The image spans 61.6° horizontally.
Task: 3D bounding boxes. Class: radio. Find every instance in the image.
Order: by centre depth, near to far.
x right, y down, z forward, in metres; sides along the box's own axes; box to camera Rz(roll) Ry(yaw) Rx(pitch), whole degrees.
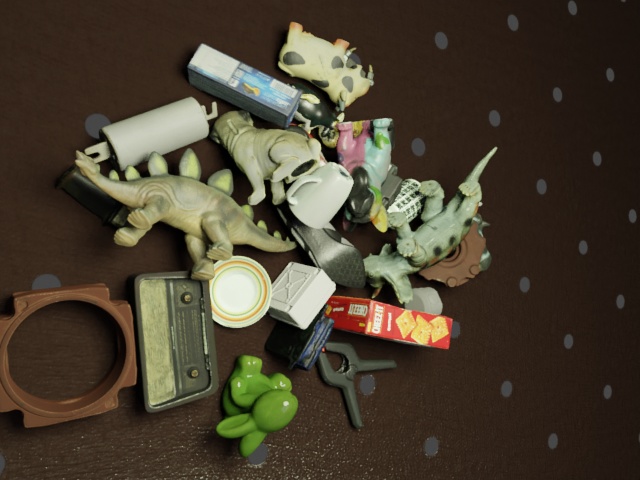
[{"bbox_3d":[-0.253,0.166,0.928,0.131,0.073,0.229,-5,92,-31],"label":"radio"}]

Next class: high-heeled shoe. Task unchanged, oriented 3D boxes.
[{"bbox_3d":[-0.002,-0.003,1.073,0.086,0.145,0.248,-39,124,-5],"label":"high-heeled shoe"}]

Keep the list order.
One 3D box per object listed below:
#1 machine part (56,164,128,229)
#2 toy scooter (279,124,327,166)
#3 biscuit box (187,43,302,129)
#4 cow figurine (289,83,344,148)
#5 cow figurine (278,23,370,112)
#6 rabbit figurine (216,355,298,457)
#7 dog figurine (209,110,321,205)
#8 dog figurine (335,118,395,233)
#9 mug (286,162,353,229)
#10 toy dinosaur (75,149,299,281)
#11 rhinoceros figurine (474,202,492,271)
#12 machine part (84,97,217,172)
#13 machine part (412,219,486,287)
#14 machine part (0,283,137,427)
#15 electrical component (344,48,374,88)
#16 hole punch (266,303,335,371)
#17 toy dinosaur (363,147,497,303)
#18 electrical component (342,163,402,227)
[{"bbox_3d":[-0.363,-0.072,0.893,0.138,0.039,0.084,33,81,-28],"label":"machine part"},{"bbox_3d":[-0.019,-0.143,1.062,0.075,0.135,0.184,-35,88,5],"label":"toy scooter"},{"bbox_3d":[-0.136,-0.276,0.975,0.203,0.063,0.059,26,74,-3],"label":"biscuit box"},{"bbox_3d":[-0.007,-0.249,1.072,0.167,0.098,0.068,28,68,-27],"label":"cow figurine"},{"bbox_3d":[0.010,-0.339,1.079,0.195,0.085,0.127,17,100,-15],"label":"cow figurine"},{"bbox_3d":[-0.113,0.292,0.952,0.159,0.170,0.121,-48,111,-23],"label":"rabbit figurine"},{"bbox_3d":[-0.098,-0.178,0.953,0.190,0.172,0.121,61,18,13],"label":"dog figurine"},{"bbox_3d":[0.090,-0.125,1.052,0.109,0.191,0.219,1,101,12],"label":"dog figurine"},{"bbox_3d":[-0.002,-0.087,0.938,0.109,0.081,0.107,22,121,-41],"label":"mug"},{"bbox_3d":[-0.193,-0.041,0.916,0.471,0.105,0.198,31,43,-41],"label":"toy dinosaur"},{"bbox_3d":[0.369,-0.012,1.301,0.112,0.073,0.190,-23,101,-28],"label":"rhinoceros figurine"},{"bbox_3d":[-0.282,-0.182,0.920,0.243,0.079,0.079,-30,104,-29],"label":"machine part"},{"bbox_3d":[0.285,0.019,1.217,0.179,0.056,0.179,0,89,1],"label":"machine part"},{"bbox_3d":[-0.396,0.174,0.838,0.201,0.087,0.200,-4,91,-29],"label":"machine part"},{"bbox_3d":[0.067,-0.357,1.148,0.102,0.045,0.078,43,68,-23],"label":"electrical component"},{"bbox_3d":[-0.025,0.194,1.044,0.092,0.116,0.142,45,68,-31],"label":"hole punch"},{"bbox_3d":[0.238,-0.013,1.128,0.405,0.131,0.192,-35,144,-10],"label":"toy dinosaur"},{"bbox_3d":[0.105,-0.110,1.125,0.115,0.058,0.134,32,75,14],"label":"electrical component"}]
